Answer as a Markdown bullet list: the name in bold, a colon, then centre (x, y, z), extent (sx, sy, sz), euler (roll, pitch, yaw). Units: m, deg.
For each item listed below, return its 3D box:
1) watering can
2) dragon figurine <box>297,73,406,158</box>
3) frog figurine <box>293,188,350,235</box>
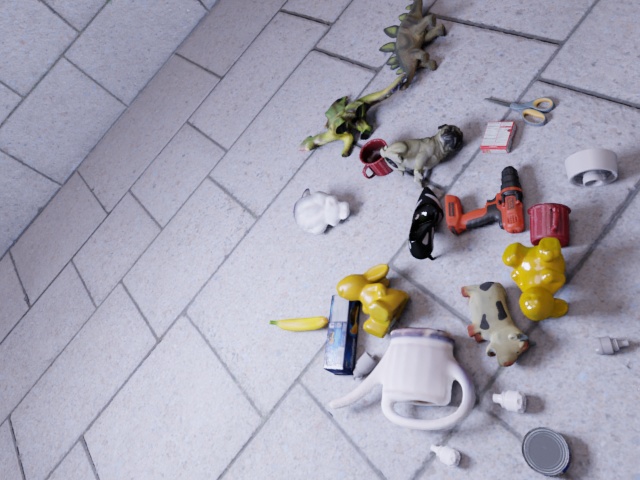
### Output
- **watering can**: centre (0.184, 0.308, 1.182), extent (0.346, 0.102, 0.229), euler (-4, 60, 32)
- **dragon figurine**: centre (0.090, -0.424, 1.711), extent (0.409, 0.120, 0.247), euler (-43, 39, 5)
- **frog figurine**: centre (0.005, -0.078, 1.545), extent (0.160, 0.123, 0.136), euler (18, 107, 32)
